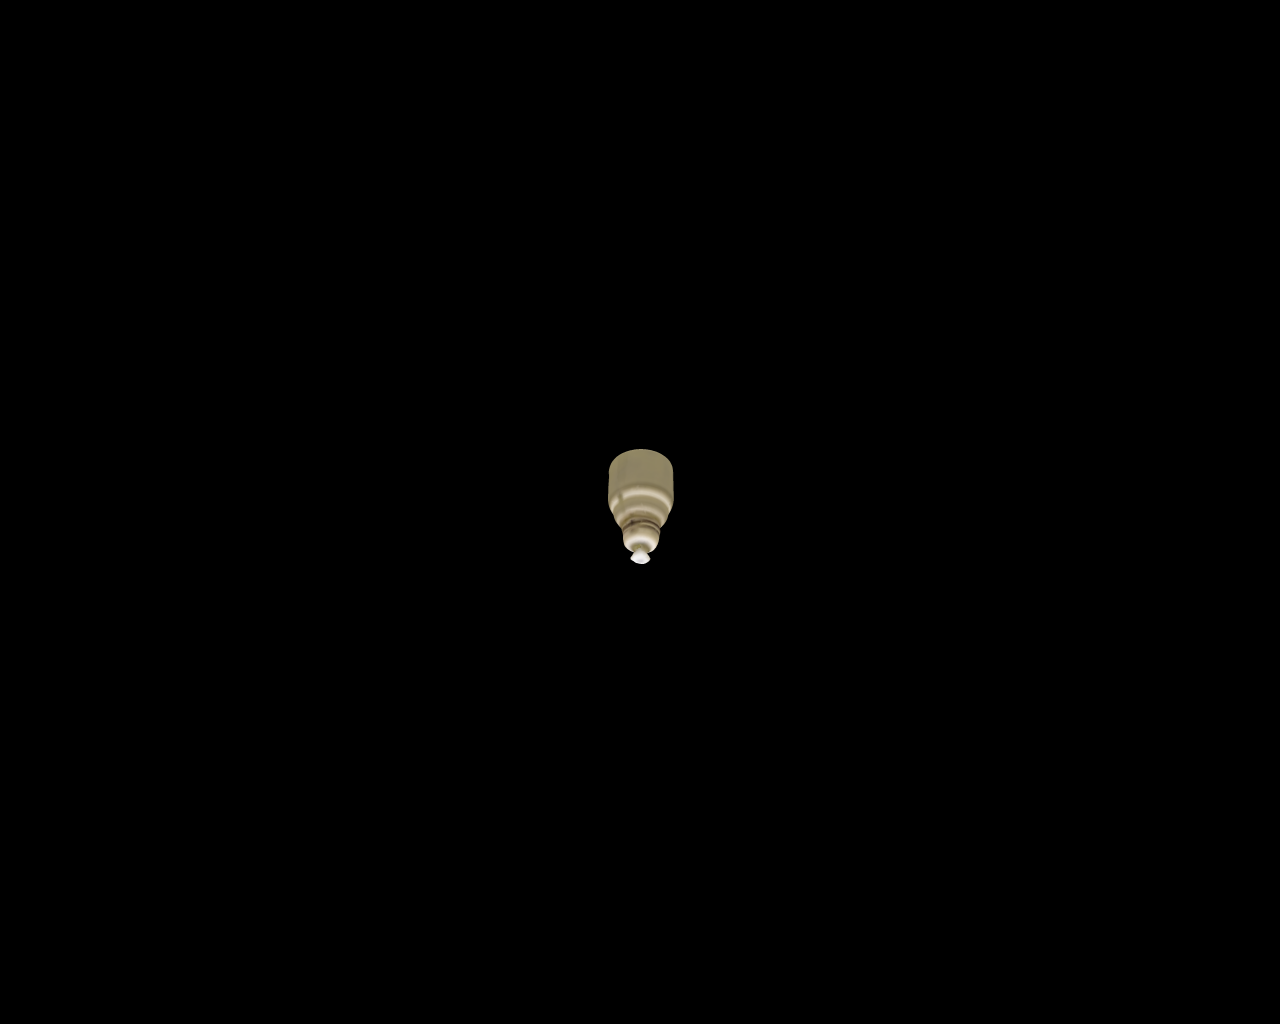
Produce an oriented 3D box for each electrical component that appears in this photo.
[{"bbox_3d":[0.001,-0.003,0.650,0.040,0.078,0.040,0,-37,0],"label":"electrical component"}]
